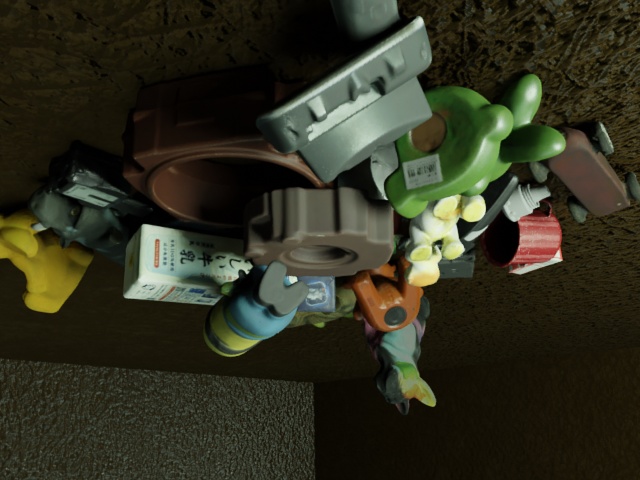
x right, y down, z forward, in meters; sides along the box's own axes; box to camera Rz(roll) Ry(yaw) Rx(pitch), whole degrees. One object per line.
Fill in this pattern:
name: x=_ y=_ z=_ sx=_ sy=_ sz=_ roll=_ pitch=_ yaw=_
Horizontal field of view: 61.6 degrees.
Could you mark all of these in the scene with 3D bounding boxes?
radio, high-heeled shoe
radio: x=-0.142 y=-0.017 z=0.774 sx=0.131 sy=0.073 sz=0.229 roll=-20 pitch=154 yaw=40
high-heeled shoe: x=0.227 y=-0.029 z=0.761 sx=0.145 sy=0.086 sz=0.249 roll=1 pitch=162 yaw=-27

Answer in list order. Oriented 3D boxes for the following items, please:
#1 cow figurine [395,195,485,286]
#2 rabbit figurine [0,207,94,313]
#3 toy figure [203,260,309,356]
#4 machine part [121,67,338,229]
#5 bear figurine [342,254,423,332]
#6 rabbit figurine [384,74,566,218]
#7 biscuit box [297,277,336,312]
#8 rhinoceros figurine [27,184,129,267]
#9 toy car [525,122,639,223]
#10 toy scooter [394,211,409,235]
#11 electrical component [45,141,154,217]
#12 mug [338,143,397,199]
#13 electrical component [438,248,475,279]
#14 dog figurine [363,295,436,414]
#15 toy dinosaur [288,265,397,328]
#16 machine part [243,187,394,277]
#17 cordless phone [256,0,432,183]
cow figurine: x=0.138 y=-0.019 z=0.683 sx=0.068 sy=0.098 sz=0.167 roll=2 pitch=136 yaw=-15
rabbit figurine: x=-0.439 y=0.017 z=0.799 sx=0.173 sy=0.122 sz=0.162 roll=30 pitch=145 yaw=-23
toy figure: x=-0.081 y=0.080 z=0.611 sx=0.089 sy=0.082 sz=0.180 roll=-25 pitch=174 yaw=-30
machine part: x=-0.088 y=-0.083 z=0.575 sx=0.201 sy=0.087 sz=0.201 roll=-6 pitch=161 yaw=13
bear figurine: x=0.098 y=0.063 z=0.904 sx=0.120 sy=0.196 sz=0.131 roll=-16 pitch=117 yaw=-2
rabbit figurine: x=0.151 y=-0.103 z=0.543 sx=0.159 sy=0.121 sz=0.170 roll=-24 pitch=169 yaw=32
biscuit box: x=-0.006 y=0.062 z=0.885 sx=0.059 sy=0.062 sz=0.203 roll=0 pitch=-171 yaw=0
rhinoceros figurine: x=-0.316 y=-0.021 z=0.756 sx=0.112 sy=0.073 sz=0.190 roll=-4 pitch=157 yaw=19
toy car: x=0.325 y=-0.080 z=0.654 sx=0.089 sy=0.053 sz=0.202 roll=-29 pitch=144 yaw=34
toy scooter: x=0.063 y=-0.009 z=0.774 sx=0.135 sy=0.075 sz=0.184 roll=9 pitch=141 yaw=-45
electrical component: x=-0.261 y=-0.069 z=0.658 sx=0.119 sy=0.048 sz=0.075 roll=17 pitch=153 yaw=-42
mug: x=0.062 y=-0.072 z=0.644 sx=0.109 sy=0.080 sz=0.107 roll=-32 pitch=-171 yaw=-39
electrical component: x=0.214 y=0.034 z=0.954 sx=0.115 sy=0.058 sz=0.134 roll=-4 pitch=159 yaw=13
dog figurine: x=0.164 y=0.215 z=1.036 sx=0.191 sy=0.219 sz=0.108 roll=-2 pitch=157 yaw=-47
toy dinosaur: x=0.034 y=0.110 z=1.098 sx=0.472 sy=0.105 sz=0.198 roll=-18 pitch=162 yaw=26
machine part: x=-0.001 y=-0.002 z=0.599 sx=0.179 sy=0.056 sz=0.179 roll=-2 pitch=161 yaw=-1
cordless phone: x=0.006 y=-0.142 z=0.384 sx=0.147 sy=0.089 sz=0.184 roll=-32 pitch=148 yaw=-3
